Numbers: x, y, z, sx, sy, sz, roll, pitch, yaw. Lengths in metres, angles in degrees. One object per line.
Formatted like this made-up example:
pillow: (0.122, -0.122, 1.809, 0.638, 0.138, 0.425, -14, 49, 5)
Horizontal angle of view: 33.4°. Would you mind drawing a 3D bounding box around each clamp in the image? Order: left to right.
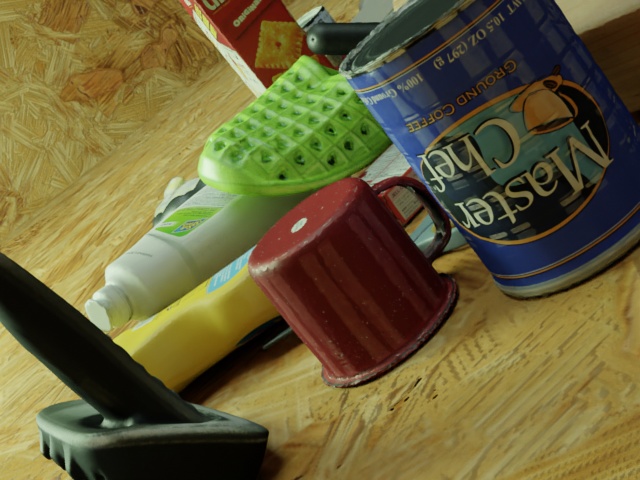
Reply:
clamp: (0.118, -0.160, 0.836, 0.210, 0.036, 0.164, 11, 21, 35)

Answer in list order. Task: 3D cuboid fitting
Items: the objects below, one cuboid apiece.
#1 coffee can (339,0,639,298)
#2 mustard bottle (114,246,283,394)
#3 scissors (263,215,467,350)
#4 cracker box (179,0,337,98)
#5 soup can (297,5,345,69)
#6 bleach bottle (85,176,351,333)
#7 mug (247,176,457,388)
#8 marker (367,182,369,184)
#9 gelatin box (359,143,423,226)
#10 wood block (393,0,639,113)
coffee can: (0.091, -0.057, 0.519, 0.103, 0.140, 0.103, -35, 15, 11)
mustard bottle: (-0.055, 0.043, 0.722, 0.192, 0.058, 0.096, -35, 1, 13)
scissors: (0.052, 0.004, 0.672, 0.202, 0.016, 0.096, -30, 15, 28)
cracker box: (-0.042, -0.175, 1.031, 0.072, 0.213, 0.164, -39, 15, -2)
soup can: (0.008, -0.211, 1.234, 0.068, 0.102, 0.068, -36, 18, 13)
bleach bottle: (-0.086, -0.006, 0.841, 0.103, 0.068, 0.250, -6, 25, 47)
mug: (0.023, 0.012, 0.587, 0.117, 0.081, 0.093, -42, 15, -13)
marker: (-0.005, 0.001, 0.756, 0.121, 0.020, 0.020, -46, 9, 34)
gelatin box: (0.061, -0.045, 0.768, 0.089, 0.030, 0.073, -45, 18, -22)
wood block: (0.147, -0.124, 0.591, 0.207, 0.090, 0.091, -19, 60, 40)
